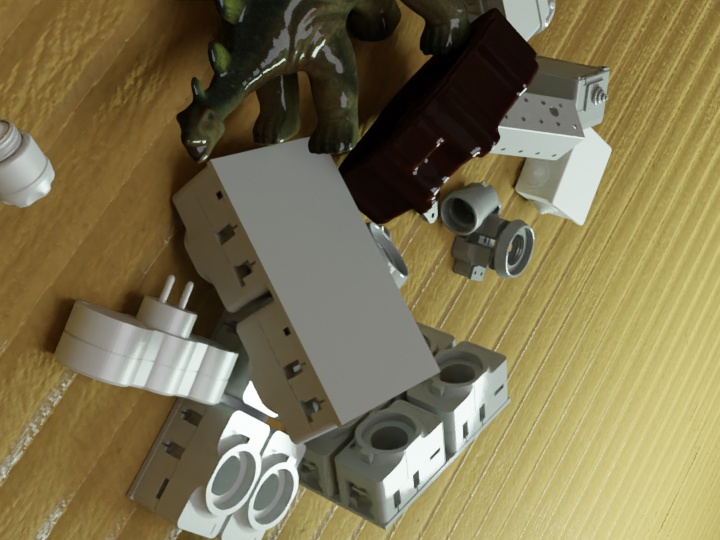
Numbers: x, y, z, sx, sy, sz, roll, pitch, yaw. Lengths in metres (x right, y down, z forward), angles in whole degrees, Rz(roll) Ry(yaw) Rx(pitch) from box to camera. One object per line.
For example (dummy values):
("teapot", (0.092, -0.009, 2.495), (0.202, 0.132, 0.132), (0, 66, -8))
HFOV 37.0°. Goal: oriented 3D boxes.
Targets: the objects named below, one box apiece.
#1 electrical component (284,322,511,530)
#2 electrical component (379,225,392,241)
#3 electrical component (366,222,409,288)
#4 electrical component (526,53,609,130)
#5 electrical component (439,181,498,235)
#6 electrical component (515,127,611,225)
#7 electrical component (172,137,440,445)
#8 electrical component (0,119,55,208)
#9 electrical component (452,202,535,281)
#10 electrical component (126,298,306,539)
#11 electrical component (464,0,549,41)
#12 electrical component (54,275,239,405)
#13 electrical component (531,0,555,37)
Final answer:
("electrical component", (0.035, 0.124, 0.930), (0.186, 0.105, 0.060), (-38, 134, -38))
("electrical component", (0.009, -0.002, 0.889), (0.040, 0.040, 0.078), (-41, 137, -35))
("electrical component", (0.000, 0.000, 0.824), (0.057, 0.058, 0.078), (-35, 155, 14))
("electrical component", (0.186, -0.160, 1.003), (0.062, 0.096, 0.061), (-25, 126, -46))
("electrical component", (0.101, -0.059, 0.989), (0.046, 0.040, 0.040), (-37, 134, -46))
("electrical component", (0.208, -0.103, 1.104), (0.100, 0.048, 0.099), (24, 87, -56))
("electrical component", (-0.038, 0.012, 0.729), (0.105, 0.060, 0.186), (-21, 82, -47))
("electrical component", (-0.194, -0.065, 0.583), (0.035, 0.035, 0.061), (-51, 139, -25))
("electrical component", (0.129, -0.025, 1.028), (0.058, 0.057, 0.078), (8, 100, -55))
("electrical component", (-0.078, 0.108, 0.806), (0.105, 0.060, 0.186), (41, 73, -54))
("electrical component", (0.101, -0.236, 0.864), (0.057, 0.078, 0.113), (-48, 140, -24))
("electrical component", (-0.131, 0.039, 0.706), (0.138, 0.052, 0.073), (24, 87, -56))
("electrical component", (0.138, -0.236, 0.947), (0.062, 0.048, 0.048), (13, 96, -49))
